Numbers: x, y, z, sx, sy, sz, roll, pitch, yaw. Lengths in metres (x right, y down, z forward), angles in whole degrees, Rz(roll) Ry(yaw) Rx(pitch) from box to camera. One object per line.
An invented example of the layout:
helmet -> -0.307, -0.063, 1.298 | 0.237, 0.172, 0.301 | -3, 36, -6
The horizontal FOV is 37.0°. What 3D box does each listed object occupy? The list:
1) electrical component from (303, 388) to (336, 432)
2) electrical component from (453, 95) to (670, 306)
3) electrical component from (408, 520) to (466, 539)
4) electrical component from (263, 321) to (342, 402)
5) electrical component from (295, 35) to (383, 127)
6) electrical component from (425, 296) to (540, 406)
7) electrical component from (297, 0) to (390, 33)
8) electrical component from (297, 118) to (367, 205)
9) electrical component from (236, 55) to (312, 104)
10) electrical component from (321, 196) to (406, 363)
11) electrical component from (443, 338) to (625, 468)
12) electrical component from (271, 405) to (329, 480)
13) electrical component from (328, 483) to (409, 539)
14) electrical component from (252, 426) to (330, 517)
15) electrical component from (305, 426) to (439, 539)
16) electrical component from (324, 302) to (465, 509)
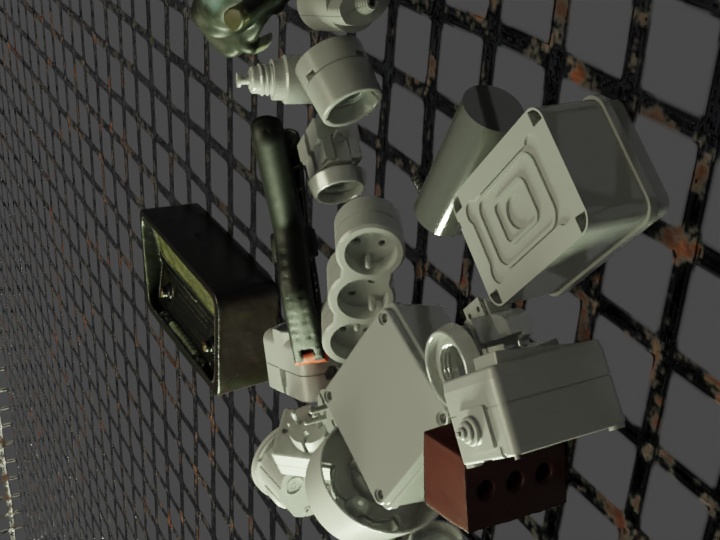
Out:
electrical component -> -0.009, 0.111, 0.876 | 0.047, 0.077, 0.065 | 63, 150, 28
electrical component -> 0.109, -0.037, 0.601 | 0.113, 0.057, 0.078 | -51, 55, 57
electrical component -> 0.059, 0.226, 0.824 | 0.066, 0.048, 0.055 | 43, 145, 49
electrical component -> -0.046, 0.077, 0.962 | 0.095, 0.054, 0.059 | 11, 110, 62
electrical component -> -0.014, -0.141, 0.811 | 0.047, 0.055, 0.055 | 65, 151, 18
electrical component -> 0.080, 0.059, 0.700 | 0.058, 0.057, 0.078 | -50, 56, 58
electrical component -> -0.010, -0.196, 0.789 | 0.081, 0.043, 0.043 | 25, 122, 59
electrical component -> -0.021, -0.086, 0.857 | 0.066, 0.048, 0.055 | 130, 131, -58
electrical component -> -0.062, -0.155, 0.878 | 0.040, 0.078, 0.040 | 177, 90, -76
electrical component -> 0.000, 0.000, 0.844 | 0.073, 0.052, 0.138 | -94, 11, -52
electrical component -> 0.095, 0.076, 0.632 | 0.062, 0.096, 0.061 | -33, 71, 62
electrical component -> -0.040, 0.141, 0.925 | 0.076, 0.066, 0.047 | 74, -155, -51
electrical component -> 0.007, 0.200, 0.903 | 0.057, 0.058, 0.078 | 43, 143, 48
electrical component -> -0.056, 0.184, 0.998 | 0.051, 0.080, 0.080 | 36, 132, 47
electrical component -> 0.010, 0.161, 0.825 | 0.064, 0.099, 0.099 | -45, 60, 49
electrical component -> 0.037, 0.097, 0.777 | 0.108, 0.056, 0.108 | -57, 49, 35
